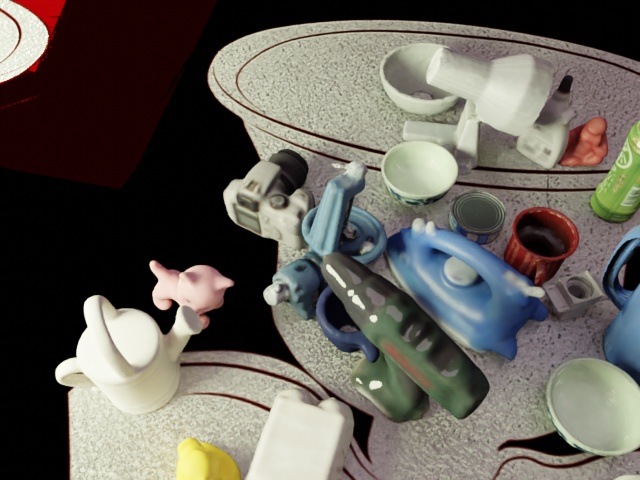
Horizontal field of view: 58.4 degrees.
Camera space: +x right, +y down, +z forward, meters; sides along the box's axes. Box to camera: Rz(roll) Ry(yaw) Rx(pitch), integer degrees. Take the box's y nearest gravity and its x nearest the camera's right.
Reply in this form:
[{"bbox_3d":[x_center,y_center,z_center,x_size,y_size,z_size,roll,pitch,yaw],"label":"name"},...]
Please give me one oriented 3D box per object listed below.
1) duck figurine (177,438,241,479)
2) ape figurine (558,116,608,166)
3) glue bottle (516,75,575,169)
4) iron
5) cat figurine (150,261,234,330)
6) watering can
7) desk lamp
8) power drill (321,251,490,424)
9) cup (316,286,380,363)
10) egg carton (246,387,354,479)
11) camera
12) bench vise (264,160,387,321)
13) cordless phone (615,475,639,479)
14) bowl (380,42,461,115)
[{"bbox_3d":[-0.135,0.279,0.668,0.078,0.086,0.104,-27,60,-16],"label":"duck figurine"},{"bbox_3d":[0.448,-0.168,0.957,0.076,0.092,0.077,-38,63,-22],"label":"ape figurine"},{"bbox_3d":[0.376,-0.196,0.928,0.037,0.173,0.078,-39,63,-22],"label":"glue bottle"},{"bbox_3d":[0.190,0.040,0.791,0.257,0.141,0.119,37,64,23],"label":"iron"},{"bbox_3d":[-0.181,0.064,0.795,0.127,0.118,0.067,23,59,16],"label":"cat figurine"},{"bbox_3d":[-0.235,0.131,0.705,0.173,0.194,0.100,-39,63,-22],"label":"watering can"},{"bbox_3d":[0.239,-0.207,0.914,0.203,0.214,0.118,8,56,6],"label":"desk lamp"},{"bbox_3d":[0.088,0.134,0.688,0.229,0.208,0.076,37,64,23],"label":"power drill"},{"bbox_3d":[0.047,0.123,0.765,0.092,0.095,0.117,-21,58,-12],"label":"cup"},{"bbox_3d":[-0.022,0.257,0.691,0.107,0.069,0.150,13,57,10],"label":"egg carton"},{"bbox_3d":[-0.061,-0.080,0.901,0.143,0.101,0.137,24,60,16],"label":"camera"},{"bbox_3d":[0.018,0.007,0.768,0.121,0.220,0.208,23,59,16],"label":"bench vise"},{"bbox_3d":[0.353,0.304,0.583,0.094,0.185,0.148,25,60,17],"label":"cordless phone"},{"bbox_3d":[0.191,-0.283,1.050,0.167,0.075,0.167,0,56,1],"label":"bowl"}]
